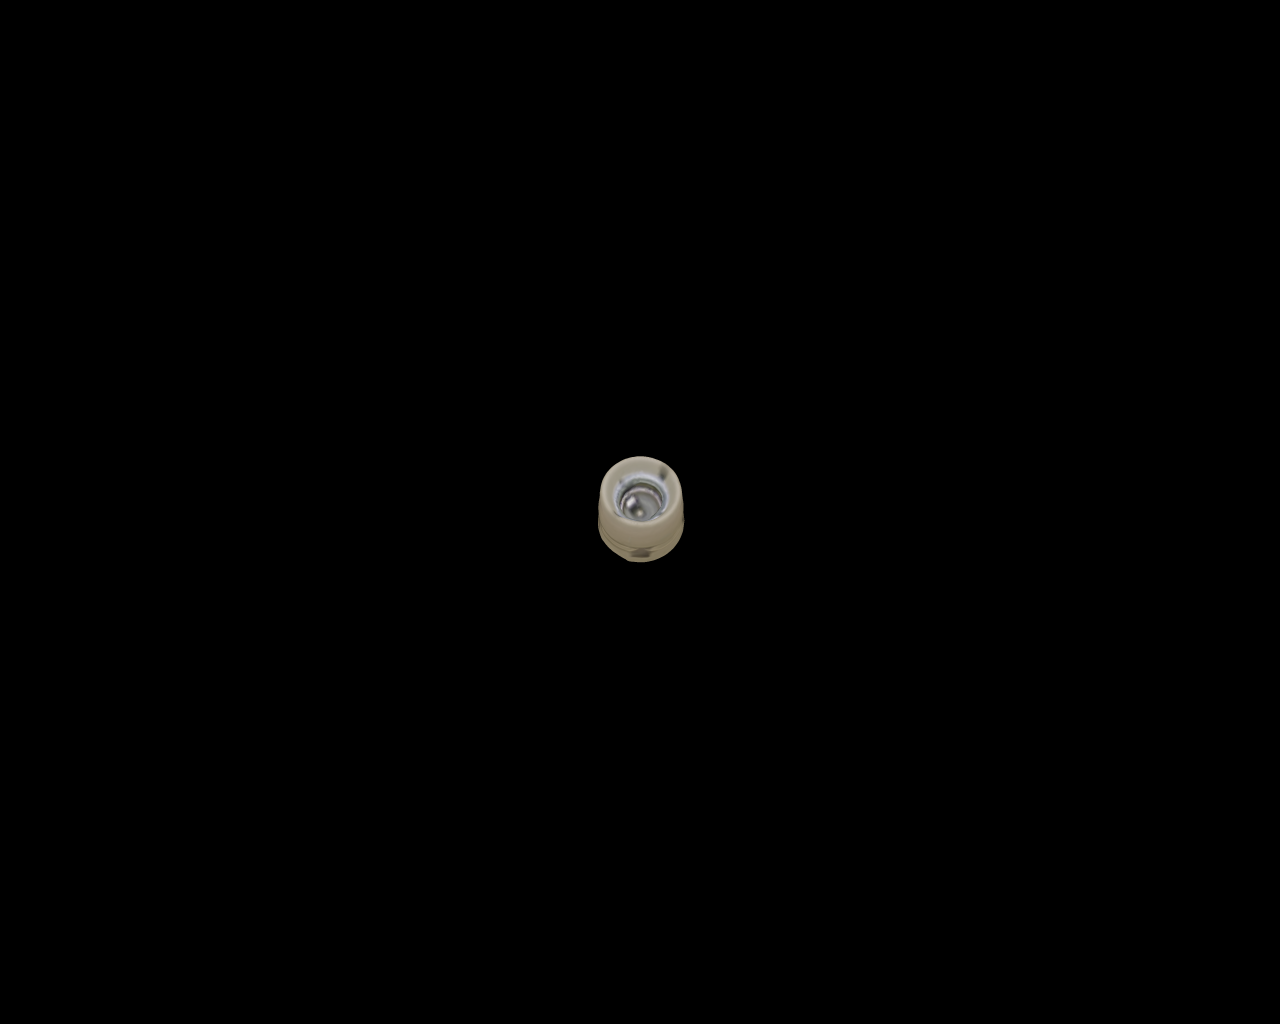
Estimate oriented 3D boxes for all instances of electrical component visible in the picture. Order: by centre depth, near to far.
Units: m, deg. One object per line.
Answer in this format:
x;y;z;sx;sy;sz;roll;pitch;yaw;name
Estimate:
0.001;-0.003;0.650;0.055;0.055;0.047;0;-27;0;electrical component
